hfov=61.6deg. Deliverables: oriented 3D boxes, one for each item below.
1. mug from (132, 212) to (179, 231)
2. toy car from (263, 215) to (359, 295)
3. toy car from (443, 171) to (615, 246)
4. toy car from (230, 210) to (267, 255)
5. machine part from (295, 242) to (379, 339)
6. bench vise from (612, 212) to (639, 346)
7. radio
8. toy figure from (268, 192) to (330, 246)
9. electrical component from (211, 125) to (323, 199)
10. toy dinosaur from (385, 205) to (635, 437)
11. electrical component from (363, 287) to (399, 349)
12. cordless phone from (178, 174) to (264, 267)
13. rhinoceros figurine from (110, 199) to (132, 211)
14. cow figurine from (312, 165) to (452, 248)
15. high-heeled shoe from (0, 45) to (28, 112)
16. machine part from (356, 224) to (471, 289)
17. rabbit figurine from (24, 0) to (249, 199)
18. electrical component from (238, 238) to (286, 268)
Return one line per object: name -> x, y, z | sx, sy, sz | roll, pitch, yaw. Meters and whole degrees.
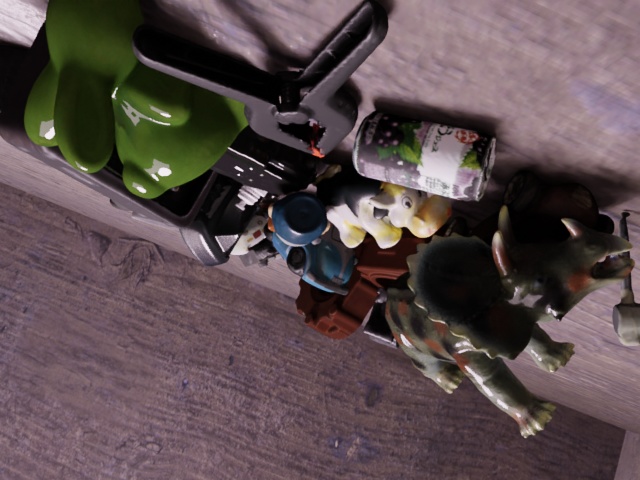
mug -> -0.236, -0.072, 0.865 | 0.109, 0.107, 0.081 | 14, 175, -24
toy car -> -0.002, -0.002, 0.768 | 0.109, 0.103, 0.162 | 31, -166, -46
toy car -> 0.190, -0.010, 0.520 | 0.089, 0.053, 0.202 | 26, 164, -2
toy car -> -0.148, -0.015, 0.879 | 0.202, 0.073, 0.056 | 4, 126, 57
machine part -> 0.031, 0.070, 0.881 | 0.056, 0.179, 0.179 | 32, 165, -28
bench vise -> 0.332, 0.059, 0.361 | 0.224, 0.128, 0.240 | 10, -176, 16
radio -> -0.201, -0.109, 0.565 | 0.073, 0.131, 0.229 | 17, 168, 30
toy figure -> -0.028, -0.022, 0.603 | 0.064, 0.058, 0.154 | 47, 172, -4
electrical component -> -0.075, -0.099, 0.578 | 0.134, 0.058, 0.115 | 25, 166, -19
toy dinosaur -> 0.135, 0.080, 0.569 | 0.192, 0.131, 0.405 | 48, 162, -4
electrical component -> 0.104, 0.121, 0.802 | 0.048, 0.075, 0.119 | 17, 164, 20
cordless phone -> -0.172, -0.067, 0.710 | 0.184, 0.146, 0.088 | 32, 140, -8
rhinoceros figurine -> -0.208, -0.074, 0.787 | 0.190, 0.112, 0.073 | 4, 170, -19
cow figurine -> 0.059, -0.045, 0.556 | 0.098, 0.068, 0.167 | 50, 157, -19
high-heeled shoe -> -0.305, -0.139, 0.669 | 0.249, 0.086, 0.145 | 43, 173, 12
machine part -> 0.168, 0.047, 0.744 | 0.201, 0.087, 0.201 | 26, 168, -28
rabbit figurine -> -0.161, -0.126, 0.433 | 0.121, 0.159, 0.170 | 25, 158, 36
electrical component -> -0.081, 0.020, 0.862 | 0.102, 0.078, 0.045 | -20, 103, 47
